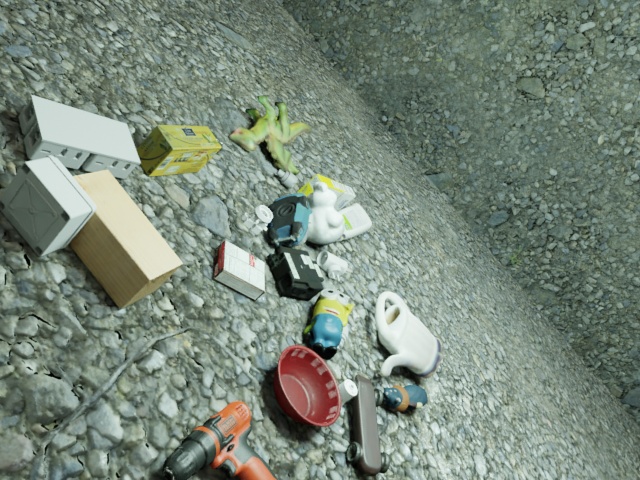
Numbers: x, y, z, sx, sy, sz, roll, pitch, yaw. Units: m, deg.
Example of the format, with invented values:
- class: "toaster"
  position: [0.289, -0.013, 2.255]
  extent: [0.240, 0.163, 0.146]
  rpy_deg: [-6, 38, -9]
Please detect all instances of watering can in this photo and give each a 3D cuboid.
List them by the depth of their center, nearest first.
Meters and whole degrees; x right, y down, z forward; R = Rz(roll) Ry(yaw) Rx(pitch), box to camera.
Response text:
- class: "watering can"
  position: [0.219, 0.275, 1.325]
  extent: [0.222, 0.103, 0.355]
  rpy_deg: [43, 26, -16]

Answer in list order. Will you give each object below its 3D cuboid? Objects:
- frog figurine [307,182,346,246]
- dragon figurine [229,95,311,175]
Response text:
- class: "frog figurine"
  position: [0.004, -0.070, 1.386]
  extent: [0.139, 0.156, 0.124]
  rpy_deg: [28, 44, 35]
- class: "dragon figurine"
  position: [-0.126, -0.306, 1.612]
  extent: [0.409, 0.121, 0.246]
  rpy_deg: [7, 65, -52]
